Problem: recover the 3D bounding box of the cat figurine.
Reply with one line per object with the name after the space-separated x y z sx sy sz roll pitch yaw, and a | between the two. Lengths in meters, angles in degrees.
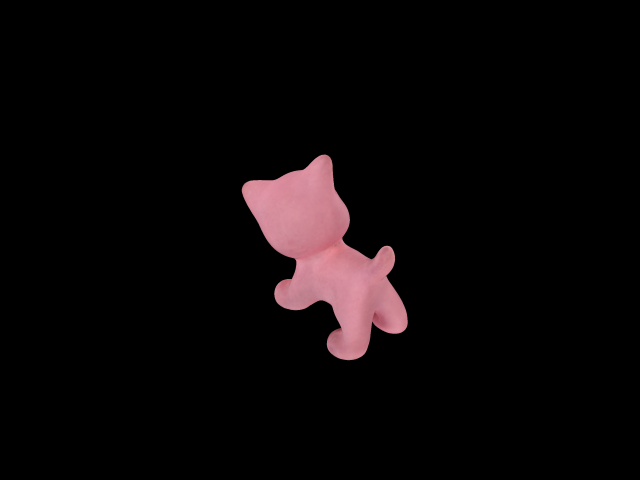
0.004 0.001 0.400 0.067 0.118 0.127 -29 46 -33 | cat figurine
